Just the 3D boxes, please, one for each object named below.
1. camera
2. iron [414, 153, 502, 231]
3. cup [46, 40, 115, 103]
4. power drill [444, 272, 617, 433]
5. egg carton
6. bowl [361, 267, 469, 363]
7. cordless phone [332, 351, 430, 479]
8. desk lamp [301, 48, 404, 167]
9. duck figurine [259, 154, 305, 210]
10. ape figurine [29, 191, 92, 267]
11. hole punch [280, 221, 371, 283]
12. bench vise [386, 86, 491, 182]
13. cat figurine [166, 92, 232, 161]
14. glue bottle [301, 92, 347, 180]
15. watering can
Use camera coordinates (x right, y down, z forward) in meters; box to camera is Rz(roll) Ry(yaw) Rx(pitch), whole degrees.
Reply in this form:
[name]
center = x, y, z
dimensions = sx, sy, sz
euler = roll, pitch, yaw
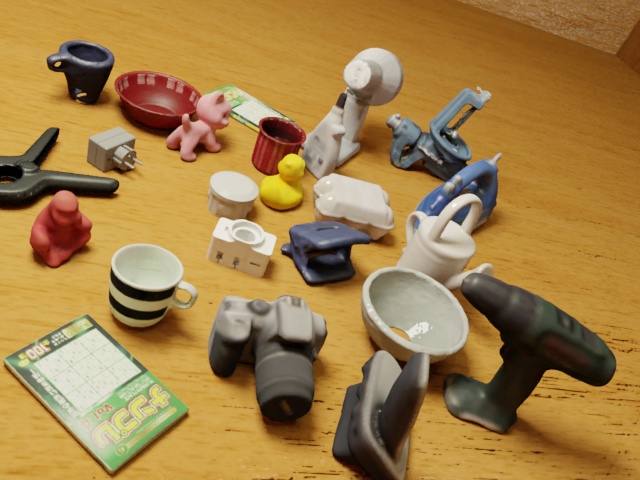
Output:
[camera]
center = -0.057, 0.138, 0.694
dimensions = 0.143, 0.101, 0.136
euler = 11, 39, -17
[iron]
center = 0.274, -0.092, 1.125
dimensions = 0.118, 0.141, 0.259
euler = 41, 40, 21
[cup]
center = -0.430, -0.293, 1.022
dimensions = 0.091, 0.095, 0.118
euler = 40, 40, 21
[power drill]
center = 0.250, 0.156, 0.752
dimensions = 0.229, 0.208, 0.075
euler = 20, 37, -5
[egg carton]
center = 0.059, -0.060, 1.027
dimensions = 0.150, 0.069, 0.107
euler = 12, 38, -16
[bowl]
center = 0.127, 0.122, 0.838
dimensions = 0.168, 0.074, 0.167
euler = 15, 38, -12
[cordless phone]
center = 0.092, 0.175, 0.660
dimensions = 0.094, 0.185, 0.147
euler = 21, 37, -4
[desk lamp]
center = 0.075, -0.287, 1.194
dimensions = 0.118, 0.213, 0.204
euler = 31, 37, 10
[duck figurine]
center = -0.059, -0.109, 1.009
dimensions = 0.077, 0.086, 0.105
euler = 31, 37, 9
[ape figurine]
center = -0.336, -0.023, 0.745
dimensions = 0.078, 0.092, 0.076
euler = -5, 45, -33
[hole punch]
center = 0.008, 0.003, 0.904
dimensions = 0.109, 0.091, 0.101
euler = -7, 47, -35
[bench vise]
center = 0.256, -0.235, 1.225
dimensions = 0.208, 0.219, 0.121
euler = 8, 39, -21
[cat figurine]
center = -0.208, -0.218, 1.033
dimensions = 0.067, 0.117, 0.128
euler = 35, 38, 15
[glue bottle]
center = 0.018, -0.202, 1.093
dimensions = 0.037, 0.173, 0.078
euler = -13, 50, -39
[watering can]
center = 0.204, 0.012, 0.915
dimensions = 0.172, 0.194, 0.101
euler = 37, 39, 17
